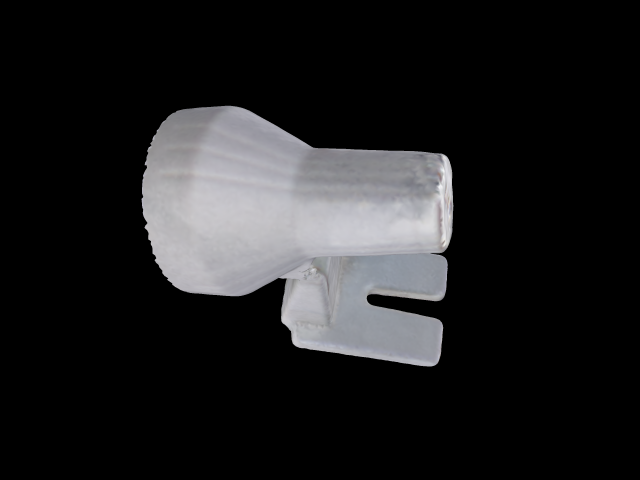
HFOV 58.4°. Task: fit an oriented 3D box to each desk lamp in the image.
[{"bbox_3d":[0.004,0.001,0.400,0.203,0.213,0.118,8,66,4],"label":"desk lamp"}]
